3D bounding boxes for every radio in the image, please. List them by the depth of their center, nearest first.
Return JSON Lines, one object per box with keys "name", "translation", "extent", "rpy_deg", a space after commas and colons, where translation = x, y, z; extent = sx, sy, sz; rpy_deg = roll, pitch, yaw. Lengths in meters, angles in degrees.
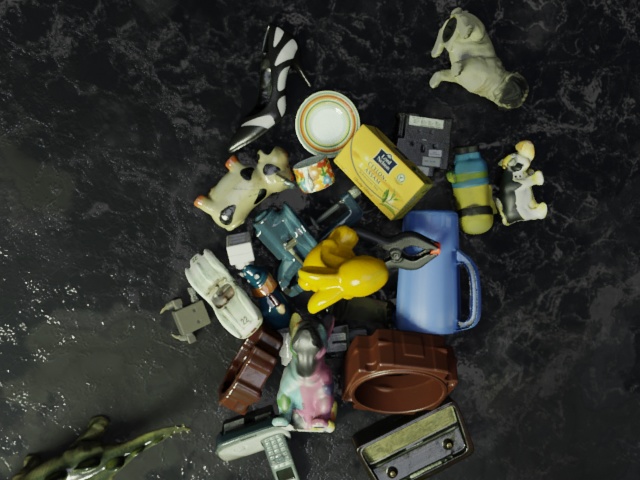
{"name": "radio", "translation": [0.195, 0.425, 1.121], "extent": [0.230, 0.073, 0.131], "rpy_deg": [-25, 96, -3]}

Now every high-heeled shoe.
{"name": "high-heeled shoe", "translation": [-0.120, -0.292, 1.025], "extent": [0.249, 0.086, 0.145], "rpy_deg": [-46, 109, -14]}

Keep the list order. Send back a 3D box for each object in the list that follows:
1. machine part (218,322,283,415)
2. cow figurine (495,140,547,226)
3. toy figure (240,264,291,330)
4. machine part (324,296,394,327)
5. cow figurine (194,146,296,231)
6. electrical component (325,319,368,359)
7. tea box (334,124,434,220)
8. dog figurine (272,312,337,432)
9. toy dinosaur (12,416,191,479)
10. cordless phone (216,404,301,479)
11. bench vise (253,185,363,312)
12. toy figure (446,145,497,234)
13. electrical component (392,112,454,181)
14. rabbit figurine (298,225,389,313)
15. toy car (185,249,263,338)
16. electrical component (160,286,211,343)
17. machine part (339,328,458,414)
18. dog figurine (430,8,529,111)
{"name": "machine part", "translation": [-0.132, 0.241, 1.028], "extent": [0.056, 0.179, 0.179], "rpy_deg": [30, 91, -11]}
{"name": "cow figurine", "translation": [0.404, -0.117, 1.107], "extent": [0.098, 0.068, 0.167], "rpy_deg": [-10, 95, 1]}
{"name": "toy figure", "translation": [-0.106, 0.106, 1.061], "extent": [0.064, 0.058, 0.154], "rpy_deg": [-12, 117, 23]}
{"name": "machine part", "translation": [0.081, 0.133, 1.086], "extent": [0.139, 0.039, 0.084], "rpy_deg": [14, 83, 20]}
{"name": "cow figurine", "translation": [-0.133, -0.103, 1.044], "extent": [0.127, 0.085, 0.195], "rpy_deg": [41, 87, -1]}
{"name": "electrical component", "translation": [0.042, 0.204, 1.103], "extent": [0.119, 0.048, 0.074], "rpy_deg": [-2, 96, -4]}
{"name": "tea box", "translation": [0.121, -0.130, 1.031], "extent": [0.170, 0.068, 0.098], "rpy_deg": [47, 115, 18]}
{"name": "dog figurine", "translation": [-0.019, 0.252, 1.035], "extent": [0.109, 0.191, 0.219], "rpy_deg": [1, 67, 11]}
{"name": "toy dinosaur", "translation": [-0.444, 0.427, 0.997], "extent": [0.471, 0.198, 0.105], "rpy_deg": [-29, 100, -1]}
{"name": "cordless phone", "translation": [-0.119, 0.445, 1.089], "extent": [0.147, 0.089, 0.184], "rpy_deg": [-18, 100, -4]}
{"name": "bench vise", "translation": [-0.004, -0.006, 1.049], "extent": [0.240, 0.129, 0.223], "rpy_deg": [-40, 100, 2]}
{"name": "toy figure", "translation": [0.302, -0.101, 1.083], "extent": [0.082, 0.089, 0.180], "rpy_deg": [-2, 101, 33]}
{"name": "electrical component", "translation": [0.201, -0.184, 1.084], "extent": [0.115, 0.058, 0.134], "rpy_deg": [8, 94, -4]}
{"name": "rabbit figurine", "translation": [0.039, 0.052, 0.919], "extent": [0.162, 0.173, 0.121], "rpy_deg": [-21, 106, -28]}
{"name": "toy car", "translation": [-0.187, 0.101, 1.037], "extent": [0.073, 0.056, 0.202], "rpy_deg": [-45, 69, 3]}
{"name": "electrical component", "translation": [-0.267, 0.153, 1.072], "extent": [0.078, 0.045, 0.102], "rpy_deg": [-31, 100, -31]}
{"name": "machine part", "translation": [0.149, 0.261, 1.042], "extent": [0.201, 0.201, 0.087], "rpy_deg": [8, 50, -9]}
{"name": "dog figurine", "translation": [0.333, -0.360, 1.074], "extent": [0.190, 0.121, 0.172], "rpy_deg": [8, 97, -20]}
